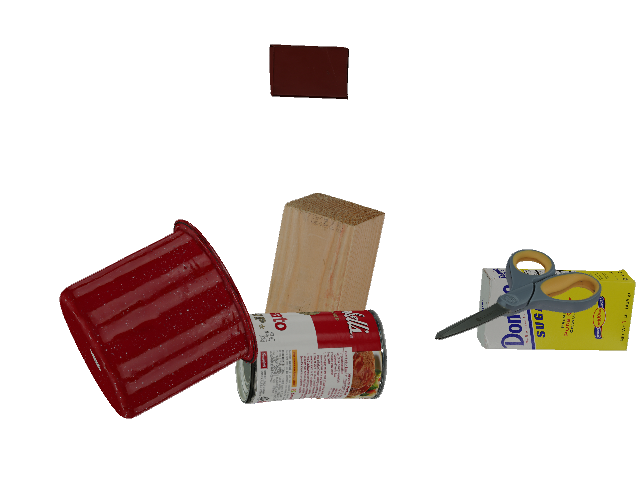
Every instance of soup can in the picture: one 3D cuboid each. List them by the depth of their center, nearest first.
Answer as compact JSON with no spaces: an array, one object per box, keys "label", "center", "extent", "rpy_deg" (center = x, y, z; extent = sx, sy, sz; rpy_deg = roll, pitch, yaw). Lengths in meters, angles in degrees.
[{"label":"soup can","center":[-0.009,0.087,0.800],"extent":[0.102,0.068,0.069],"rpy_deg":[-1,0,-15]}]

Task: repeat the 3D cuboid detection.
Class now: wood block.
[{"label":"wood block","center":[-0.002,0.060,1.218],"extent":[0.090,0.206,0.090],"rpy_deg":[18,19,22]}]

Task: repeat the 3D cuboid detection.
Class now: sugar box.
[{"label":"sugar box","center":[0.280,0.083,1.277],"extent":[0.176,0.093,0.048],"rpy_deg":[0,18,-5]}]

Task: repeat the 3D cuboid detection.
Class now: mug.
[{"label":"mug","center":[-0.098,0.048,0.614],"extent":[0.081,0.093,0.117],"rpy_deg":[-28,5,-19]}]

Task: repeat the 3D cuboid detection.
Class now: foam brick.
[{"label":"foam brick","center":[-0.012,-0.171,1.080],"extent":[0.078,0.051,0.053],"rpy_deg":[1,12,-5]}]

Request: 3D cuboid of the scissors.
[{"label":"scissors","center":[0.160,0.045,0.944],"extent":[0.201,0.016,0.096],"rpy_deg":[-7,35,-29]}]
